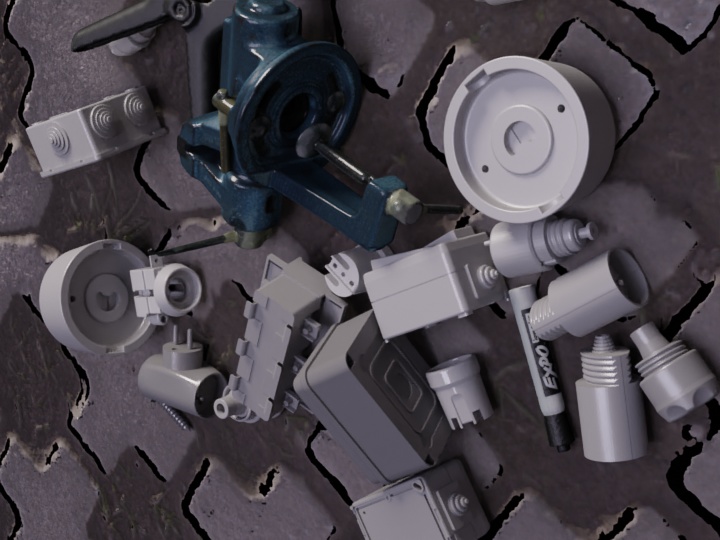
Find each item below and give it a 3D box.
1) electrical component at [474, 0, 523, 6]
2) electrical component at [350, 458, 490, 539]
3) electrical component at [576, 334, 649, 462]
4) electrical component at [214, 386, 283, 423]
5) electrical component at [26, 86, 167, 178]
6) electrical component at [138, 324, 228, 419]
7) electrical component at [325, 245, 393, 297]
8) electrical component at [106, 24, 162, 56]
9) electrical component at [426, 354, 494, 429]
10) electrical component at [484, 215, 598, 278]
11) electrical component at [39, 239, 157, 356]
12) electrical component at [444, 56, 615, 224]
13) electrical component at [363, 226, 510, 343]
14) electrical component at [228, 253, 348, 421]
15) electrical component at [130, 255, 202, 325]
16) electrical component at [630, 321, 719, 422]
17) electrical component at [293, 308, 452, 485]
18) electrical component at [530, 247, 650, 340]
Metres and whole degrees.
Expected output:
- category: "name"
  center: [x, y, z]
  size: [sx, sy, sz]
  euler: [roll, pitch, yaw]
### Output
- category: "electrical component"
  center: [0.089, -0.200, 0.727]
  size: [0.062, 0.043, 0.043]
  euler: [-1, 99, 41]
- category: "electrical component"
  center: [0.053, 0.187, 0.827]
  size: [0.096, 0.061, 0.061]
  euler: [-31, 79, 39]
- category: "electrical component"
  center: [0.168, 0.083, 0.723]
  size: [0.043, 0.043, 0.081]
  euler: [-4, 97, 39]
- category: "electrical component"
  center: [-0.099, 0.112, 0.933]
  size: [0.048, 0.062, 0.048]
  euler: [10, 106, 37]
- category: "electrical component"
  center: [-0.240, -0.126, 0.974]
  size: [0.100, 0.100, 0.048]
  euler: [-9, 107, 40]
- category: "electrical component"
  center: [-0.163, 0.090, 0.992]
  size: [0.077, 0.044, 0.079]
  euler: [13, 107, 36]
- category: "electrical component"
  center: [0.000, 0.000, 0.839]
  size: [0.040, 0.046, 0.040]
  euler: [10, 106, 37]
- category: "electrical component"
  center: [-0.200, -0.215, 0.964]
  size: [0.061, 0.035, 0.035]
  euler: [-14, 90, 38]
- category: "electrical component"
  center: [0.076, 0.091, 0.803]
  size: [0.040, 0.040, 0.046]
  euler: [-21, 91, 40]
- category: "electrical component"
  center: [0.126, -0.019, 0.737]
  size: [0.078, 0.040, 0.040]
  euler: [-13, 91, 40]
- category: "electrical component"
  center: [-0.248, 0.027, 1.010]
  size: [0.060, 0.108, 0.108]
  euler: [-4, 97, 46]
- category: "electrical component"
  center: [0.117, -0.088, 0.716]
  size: [0.108, 0.060, 0.108]
  euler: [9, 105, 37]
- category: "electrical component"
  center: [0.059, 0.007, 0.783]
  size: [0.096, 0.062, 0.061]
  euler: [-22, 85, 40]
- category: "electrical component"
  center: [-0.063, 0.059, 0.874]
  size: [0.079, 0.063, 0.121]
  euler: [33, 130, 20]
- category: "electrical component"
  center: [-0.178, 0.018, 0.989]
  size: [0.055, 0.048, 0.066]
  euler: [-2, 99, 47]
- category: "electrical component"
  center: [0.199, 0.063, 0.694]
  size: [0.043, 0.043, 0.062]
  euler: [-43, 71, 36]
- category: "electrical component"
  center: [0.013, 0.095, 0.808]
  size: [0.057, 0.078, 0.113]
  euler: [-28, 107, 36]
- category: "electrical component"
  center: [0.149, 0.021, 0.725]
  size: [0.081, 0.043, 0.043]
  euler: [-33, 78, 39]
